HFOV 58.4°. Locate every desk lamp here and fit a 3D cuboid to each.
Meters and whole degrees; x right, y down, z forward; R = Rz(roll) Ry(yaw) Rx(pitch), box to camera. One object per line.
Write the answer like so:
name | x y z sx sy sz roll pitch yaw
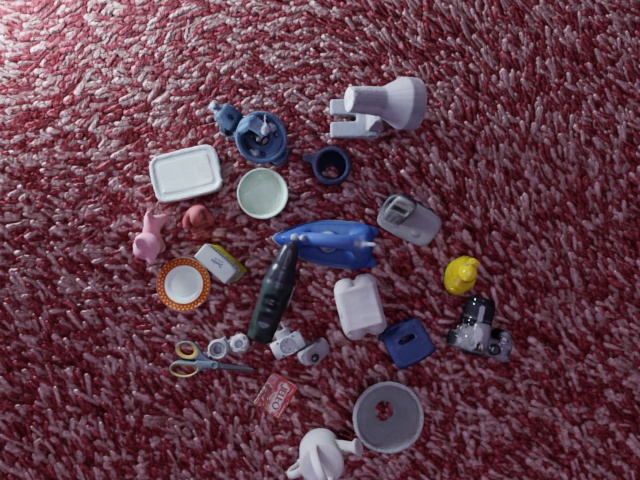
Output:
desk lamp | 0.129 -0.303 1.330 0.203 0.213 0.118 -2 87 -2

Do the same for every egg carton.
egg carton | 0.095 0.161 1.373 0.107 0.069 0.150 -16 87 -3

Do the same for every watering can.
watering can | 0.010 0.494 1.288 0.101 0.194 0.173 44 86 1

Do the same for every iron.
iron | 0.012 0.005 1.343 0.258 0.141 0.119 5 86 -2

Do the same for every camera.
camera | 0.392 0.210 1.367 0.143 0.100 0.137 14 86 -1

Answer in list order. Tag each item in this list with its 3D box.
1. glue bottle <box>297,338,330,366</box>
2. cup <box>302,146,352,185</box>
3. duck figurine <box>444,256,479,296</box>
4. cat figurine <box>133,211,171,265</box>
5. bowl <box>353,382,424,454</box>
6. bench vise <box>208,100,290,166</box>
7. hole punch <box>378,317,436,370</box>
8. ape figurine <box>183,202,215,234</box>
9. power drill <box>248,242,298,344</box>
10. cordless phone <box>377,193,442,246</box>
glue bottle | -0.014 0.262 1.311 0.078 0.173 0.037 -29 88 -3
cup | 0.014 -0.175 1.377 0.118 0.095 0.092 15 86 -1
duck figurine | 0.347 0.086 1.380 0.077 0.086 0.104 33 86 0
cat figurine | -0.400 -0.006 1.339 0.067 0.117 0.128 6 86 -2
bowl | 0.158 0.414 1.359 0.167 0.074 0.167 0 87 -2
bench vise | -0.170 -0.249 1.312 0.207 0.219 0.121 16 86 -1
hole punch | 0.205 0.244 1.362 0.108 0.091 0.101 -27 88 -3
ape figurine | -0.289 -0.054 1.359 0.078 0.092 0.076 7 86 -2
power drill | -0.100 0.117 1.299 0.075 0.208 0.230 18 86 -1
cordless phone | 0.216 -0.053 1.333 0.147 0.185 0.094 25 86 0
